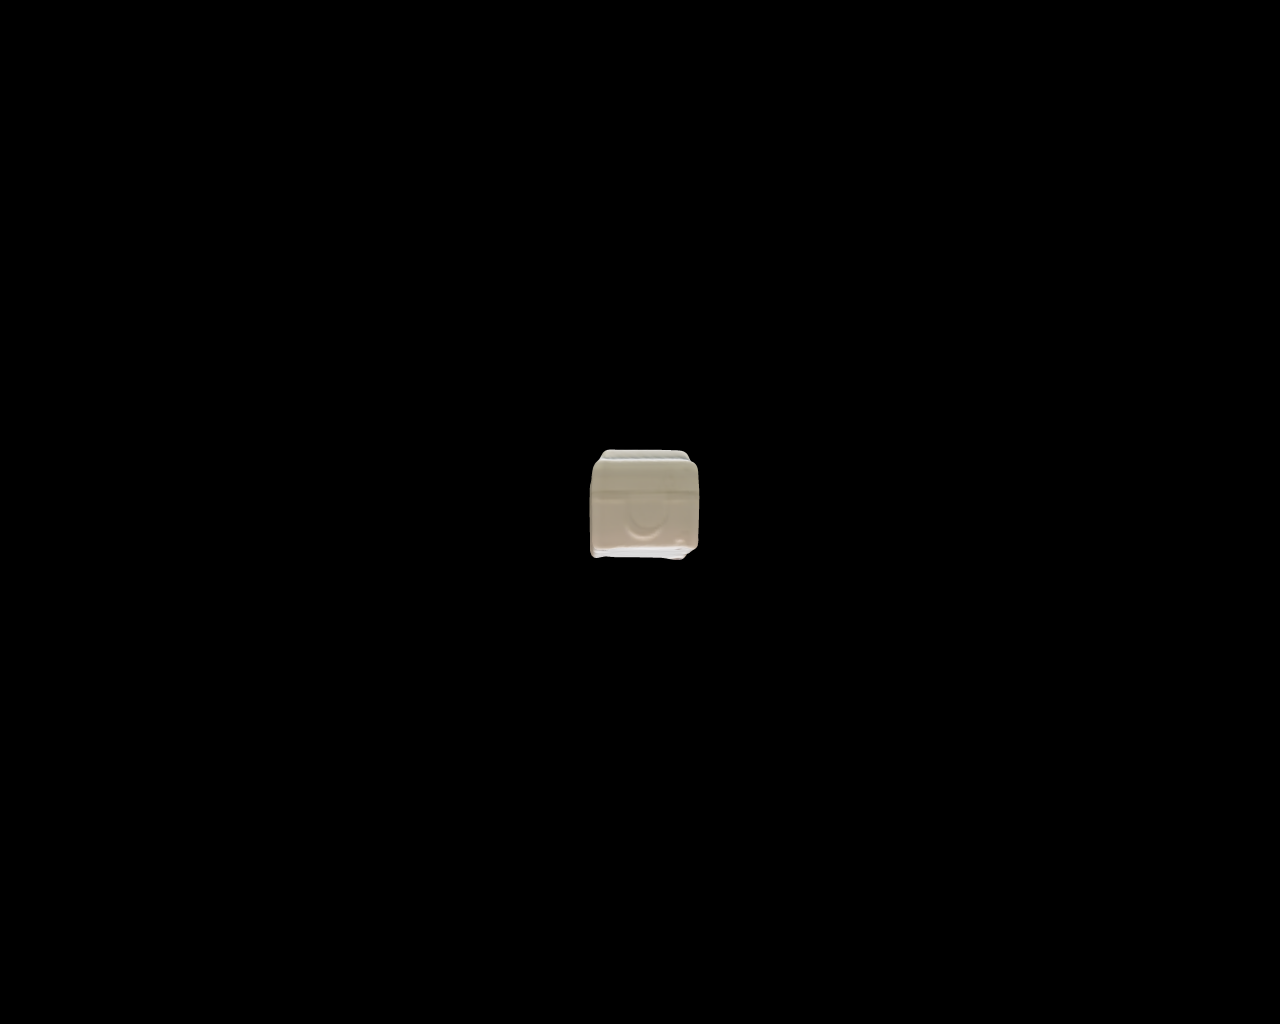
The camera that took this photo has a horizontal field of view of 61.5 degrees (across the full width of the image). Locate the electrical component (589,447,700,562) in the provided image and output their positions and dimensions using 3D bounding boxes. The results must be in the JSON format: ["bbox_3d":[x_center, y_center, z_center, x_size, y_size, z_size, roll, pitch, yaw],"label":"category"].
[{"bbox_3d":[0.001,-0.003,0.650,0.062,0.061,0.096,0,-7,-4],"label":"electrical component"}]
